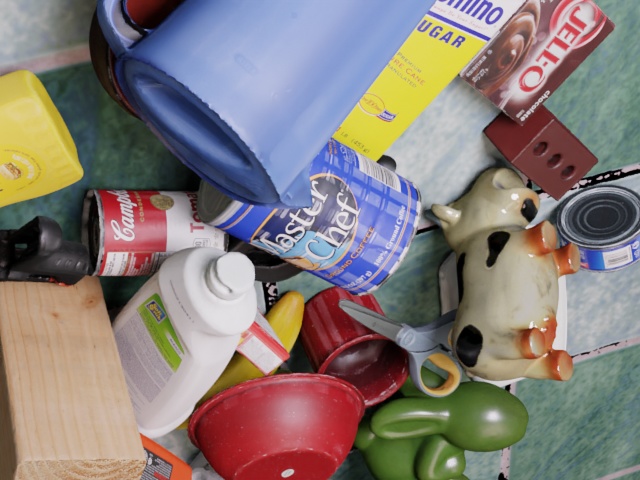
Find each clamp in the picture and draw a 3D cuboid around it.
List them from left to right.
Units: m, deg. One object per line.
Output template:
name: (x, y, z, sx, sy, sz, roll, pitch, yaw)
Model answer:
clamp: (-0.235, 0.011, 0.759, 0.164, 0.036, 0.210, -1, 173, 5)
clamp: (-0.006, 0.001, 0.917, 0.171, 0.039, 0.120, -20, 126, -4)

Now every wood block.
wood block: (-0.205, 0.122, 0.816, 0.090, 0.206, 0.091, 5, 125, -27)

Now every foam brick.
foam brick: (0.191, -0.082, 0.923, 0.078, 0.051, 0.053, 31, 110, -38)

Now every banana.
banana: (-0.084, 0.122, 0.983, 0.198, 0.037, 0.069, -34, 134, 6)

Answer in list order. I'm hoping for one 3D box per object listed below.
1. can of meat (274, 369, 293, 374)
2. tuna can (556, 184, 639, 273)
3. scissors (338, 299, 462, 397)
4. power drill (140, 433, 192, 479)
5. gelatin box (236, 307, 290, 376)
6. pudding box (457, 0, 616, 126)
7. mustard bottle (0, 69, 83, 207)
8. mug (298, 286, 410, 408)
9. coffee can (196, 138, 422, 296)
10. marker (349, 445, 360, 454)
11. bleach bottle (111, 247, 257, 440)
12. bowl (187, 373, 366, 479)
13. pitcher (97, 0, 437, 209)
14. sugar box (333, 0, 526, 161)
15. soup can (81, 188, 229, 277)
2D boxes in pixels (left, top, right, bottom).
can of meat: (-0.043, 0.181, 1.038, 0.102, 0.057, 0.084, -34, 131, 7)
tuna can: (0.263, -0.012, 0.988, 0.086, 0.086, 0.033, -25, 132, -2)
scissors: (0.088, 0.072, 0.925, 0.096, 0.016, 0.201, -47, 137, -9)
power drill: (-0.210, 0.213, 0.937, 0.188, 0.057, 0.184, -6, 149, 26)
gelatin box: (-0.072, 0.065, 0.906, 0.030, 0.089, 0.073, -41, 131, 1)
pudding box: (0.169, -0.160, 0.857, 0.089, 0.039, 0.114, 29, 112, -39)
mustard bottle: (-0.272, -0.045, 0.750, 0.191, 0.058, 0.096, -23, 146, -3)
mug: (0.030, 0.103, 0.987, 0.093, 0.081, 0.117, -23, 132, -4)
coffee can: (-0.009, -0.031, 0.814, 0.140, 0.103, 0.103, 27, 114, -25)
marker: (0.035, 0.215, 1.124, 0.121, 0.020, 0.020, -7, 130, -18)
bleach bottle: (-0.104, 0.075, 0.820, 0.068, 0.102, 0.251, -32, 174, -34)
bowl: (-0.034, 0.181, 0.941, 0.162, 0.055, 0.162, -8, 144, -6)
pitcher: (-0.013, -0.154, 0.682, 0.242, 0.145, 0.149, -50, 148, -16)
sugar box: (0.064, -0.150, 0.817, 0.093, 0.048, 0.176, 29, 113, -38)
soup can: (-0.130, -0.006, 0.837, 0.102, 0.068, 0.069, 0, 127, -24)
